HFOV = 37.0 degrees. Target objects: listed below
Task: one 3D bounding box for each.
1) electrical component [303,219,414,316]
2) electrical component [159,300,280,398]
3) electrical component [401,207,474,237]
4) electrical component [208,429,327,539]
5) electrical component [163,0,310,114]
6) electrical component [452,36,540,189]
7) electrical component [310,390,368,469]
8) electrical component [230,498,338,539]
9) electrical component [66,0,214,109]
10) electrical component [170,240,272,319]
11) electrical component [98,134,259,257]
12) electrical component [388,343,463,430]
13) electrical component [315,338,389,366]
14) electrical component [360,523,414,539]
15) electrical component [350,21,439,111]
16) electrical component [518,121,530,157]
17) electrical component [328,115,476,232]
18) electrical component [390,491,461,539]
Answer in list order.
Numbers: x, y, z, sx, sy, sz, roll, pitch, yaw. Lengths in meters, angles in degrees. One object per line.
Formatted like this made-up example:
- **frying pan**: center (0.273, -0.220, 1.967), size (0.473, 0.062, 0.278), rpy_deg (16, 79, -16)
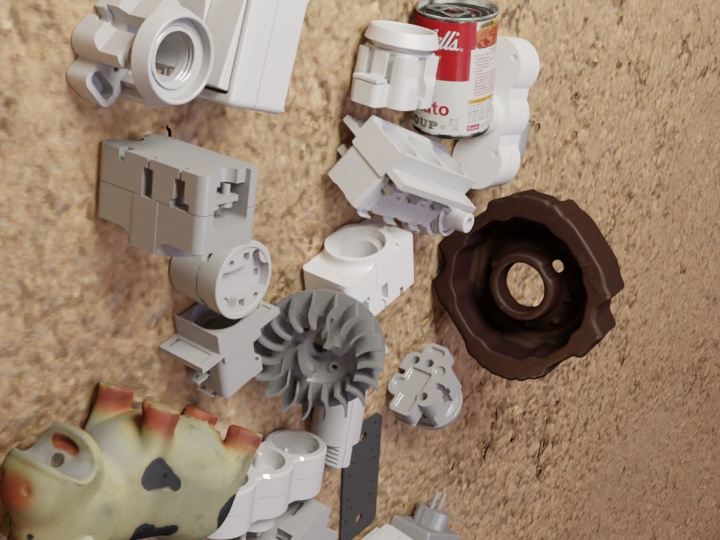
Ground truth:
- **electrical component**: center (0.000, 0.000, 0.877), size (0.089, 0.050, 0.055), rpy_deg (-39, 138, -39)
- **electrical component**: center (-0.098, 0.052, 0.768), size (0.081, 0.042, 0.063), rpy_deg (-39, 141, -39)
- **electrical component**: center (0.069, -0.049, 0.943), size (0.048, 0.062, 0.048), rpy_deg (-33, 133, -44)
- **electrical component**: center (-0.083, 0.182, 0.853), size (0.138, 0.052, 0.073), rpy_deg (-16, 120, -52)
- **electrical component**: center (-0.078, -0.151, 0.667), size (0.061, 0.062, 0.096), rpy_deg (-2, 109, -56)
- **electrical component**: center (0.113, -0.141, 0.967), size (0.074, 0.052, 0.138), rpy_deg (-12, 117, -53)
- **electrical component**: center (-0.020, 0.134, 0.929), size (0.043, 0.043, 0.081), rpy_deg (-16, 120, -52)
- **electrical component**: center (-0.070, 0.230, 0.895), size (0.089, 0.056, 0.050), rpy_deg (-45, 140, -34)
- **electrical component**: center (-0.122, -0.126, 0.618), size (0.078, 0.057, 0.058), rpy_deg (-57, 146, -19)
- **electrical component**: center (-0.096, 0.000, 0.736), size (0.055, 0.047, 0.055), rpy_deg (-32, 132, -44)
- **electrical component**: center (-0.111, -0.043, 0.650), size (0.050, 0.089, 0.055), rpy_deg (-18, 122, -52)
- **electrical component**: center (0.066, 0.119, 1.037), size (0.078, 0.058, 0.057), rpy_deg (-56, 143, -20)
- **electrical component**: center (-0.015, 0.067, 0.890), size (0.055, 0.066, 0.048), rpy_deg (-31, 97, -35)
- **electrical component**: center (0.019, 0.312, 1.078), size (0.062, 0.061, 0.096), rpy_deg (-26, 136, -48)
- **electrical component**: center (0.029, -0.158, 0.827), size (0.078, 0.058, 0.057), rpy_deg (-17, 124, -51)
- **electrical component**: center (0.142, -0.142, 1.021), size (0.040, 0.040, 0.078), rpy_deg (-17, 121, -52)
- **electrical component**: center (0.033, -0.074, 0.867), size (0.063, 0.078, 0.121), rpy_deg (-47, 153, 19)
- **electrical component**: center (0.072, 0.270, 1.139), size (0.083, 0.047, 0.075), rpy_deg (27, 84, -58)
